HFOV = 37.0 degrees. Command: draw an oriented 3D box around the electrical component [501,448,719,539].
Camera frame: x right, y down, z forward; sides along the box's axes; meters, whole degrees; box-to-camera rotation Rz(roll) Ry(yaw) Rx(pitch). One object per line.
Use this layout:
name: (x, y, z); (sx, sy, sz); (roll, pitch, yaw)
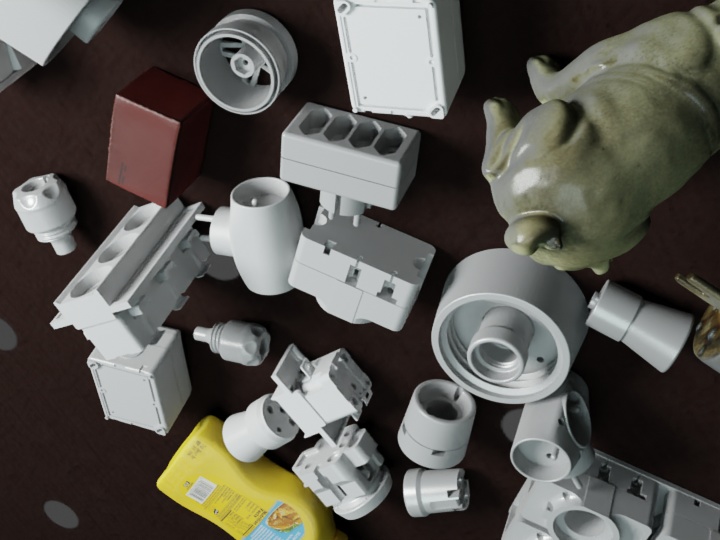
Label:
electrical component: (0.214, 0.217, 0.840); (0.186, 0.060, 0.105); (24, 131, 6)

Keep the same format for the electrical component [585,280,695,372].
electrical component: (0.186, 0.035, 0.728); (0.065, 0.044, 0.044); (28, 131, 8)

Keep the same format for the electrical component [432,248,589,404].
electrical component: (0.102, 0.046, 0.758); (0.108, 0.060, 0.108); (12, 129, 15)

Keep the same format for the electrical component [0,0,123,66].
electrical component: (-0.186, -0.179, 0.687); (0.060, 0.108, 0.108); (39, 131, -16)

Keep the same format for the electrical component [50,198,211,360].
electrical component: (-0.165, 0.005, 0.805); (0.079, 0.121, 0.063); (-15, 120, 32)

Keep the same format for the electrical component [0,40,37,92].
electrical component: (-0.273, -0.164, 0.763); (0.061, 0.061, 0.096); (3, 126, 21)

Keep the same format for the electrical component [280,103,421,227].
electrical component: (-0.008, -0.062, 0.734); (0.083, 0.047, 0.075); (16, 130, 12)

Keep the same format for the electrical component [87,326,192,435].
electrical component: (-0.185, 0.092, 0.924); (0.062, 0.061, 0.096); (13, 136, 15)

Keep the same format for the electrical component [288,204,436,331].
electrical component: (0.000, 0.000, 0.775); (0.089, 0.050, 0.055); (24, 130, 6)

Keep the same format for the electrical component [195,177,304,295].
electrical component: (-0.085, -0.027, 0.797); (0.079, 0.043, 0.077); (8, 128, 18)

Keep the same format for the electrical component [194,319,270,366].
electrical component: (-0.106, 0.057, 0.876); (0.061, 0.035, 0.035); (10, 128, 19)

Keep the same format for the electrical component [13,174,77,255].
electrical component: (-0.246, -0.042, 0.856); (0.043, 0.043, 0.062); (-2, 125, 25)

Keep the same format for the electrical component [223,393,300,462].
electrical component: (-0.084, 0.134, 0.917); (0.045, 0.045, 0.055); (46, 129, -13)

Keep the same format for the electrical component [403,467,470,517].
electrical component: (0.064, 0.184, 0.895); (0.046, 0.040, 0.040); (-9, 121, 21)

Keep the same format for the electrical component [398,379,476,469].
electrical component: (0.061, 0.118, 0.837); (0.055, 0.055, 0.047); (20, 127, 9)

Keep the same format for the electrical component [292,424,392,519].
electrical component: (-0.010, 0.172, 0.906); (0.078, 0.058, 0.057); (-27, 108, 37)

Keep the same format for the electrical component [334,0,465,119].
electrical component: (0.028, -0.138, 0.656); (0.062, 0.061, 0.096); (7, 136, 19)

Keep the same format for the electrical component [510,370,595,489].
electrical component: (0.148, 0.125, 0.788); (0.044, 0.077, 0.079); (-16, 118, 32)

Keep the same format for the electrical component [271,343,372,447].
electrical component: (-0.029, 0.097, 0.868); (0.064, 0.042, 0.081); (-27, 112, 33)
